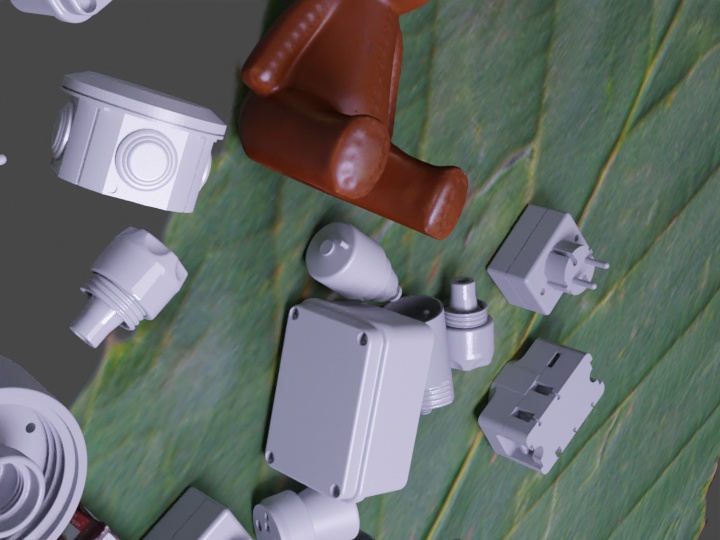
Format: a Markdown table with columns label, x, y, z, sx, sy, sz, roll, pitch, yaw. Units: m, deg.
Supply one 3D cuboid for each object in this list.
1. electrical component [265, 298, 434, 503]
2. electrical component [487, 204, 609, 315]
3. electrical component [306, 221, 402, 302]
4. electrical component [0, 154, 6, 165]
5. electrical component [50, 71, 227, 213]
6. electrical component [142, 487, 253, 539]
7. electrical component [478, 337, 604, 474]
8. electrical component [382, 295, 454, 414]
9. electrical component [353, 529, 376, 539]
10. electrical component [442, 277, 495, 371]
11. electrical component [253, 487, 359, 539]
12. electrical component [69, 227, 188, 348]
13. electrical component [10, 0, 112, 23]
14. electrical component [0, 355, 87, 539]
| label | x | y | z | sx | sy | sz | roll | pitch | yaw |
| --- | --- | --- | --- | --- | --- | --- | --- | --- | --- |
| electrical component | -0.008 | 0.079 | 0.669 | 0.057 | 0.078 | 0.113 | 1 | 103 | -48 |
| electrical component | 0.148 | -0.004 | 0.797 | 0.065 | 0.077 | 0.047 | -55 | 134 | -17 |
| electrical component | 0.000 | 0.000 | 0.678 | 0.078 | 0.040 | 0.040 | 34 | 79 | -46 |
| electrical component | -0.191 | -0.046 | 0.469 | 0.076 | 0.047 | 0.083 | -28 | 121 | -36 |
| electrical component | -0.109 | -0.063 | 0.523 | 0.080 | 0.080 | 0.051 | 10 | 101 | -46 |
| electrical component | -0.078 | 0.176 | 0.632 | 0.047 | 0.077 | 0.065 | -47 | 131 | -23 |
| electrical component | 0.139 | 0.103 | 0.838 | 0.089 | 0.056 | 0.050 | -49 | 132 | -22 |
| electrical component | 0.040 | 0.063 | 0.737 | 0.043 | 0.043 | 0.081 | -29 | 122 | -35 |
| electrical component | -0.016 | 0.205 | 0.727 | 0.045 | 0.045 | 0.055 | 9 | 97 | -46 |
| electrical component | 0.073 | 0.036 | 0.761 | 0.043 | 0.043 | 0.062 | -20 | 115 | -39 |
| electrical component | -0.035 | 0.160 | 0.688 | 0.055 | 0.045 | 0.045 | -15 | 114 | -30 |
| electrical component | -0.124 | 0.012 | 0.558 | 0.062 | 0.043 | 0.043 | -51 | 133 | -18 |
| electrical component | -0.121 | -0.175 | 0.490 | 0.113 | 0.057 | 0.078 | -48 | 131 | -23 |
| electrical component | -0.183 | 0.098 | 0.514 | 0.108 | 0.060 | 0.108 | -16 | 114 | -41 |
